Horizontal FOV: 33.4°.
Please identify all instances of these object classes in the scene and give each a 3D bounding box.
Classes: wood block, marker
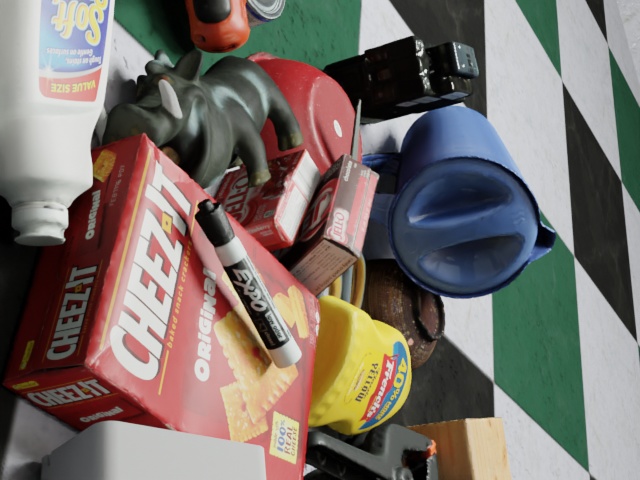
[{"bbox_3d":[0.123,0.268,0.955,0.090,0.091,0.206,14,66,-59],"label":"wood block"},{"bbox_3d":[-0.046,0.027,0.668,0.121,0.020,0.020,63,30,-21],"label":"marker"}]

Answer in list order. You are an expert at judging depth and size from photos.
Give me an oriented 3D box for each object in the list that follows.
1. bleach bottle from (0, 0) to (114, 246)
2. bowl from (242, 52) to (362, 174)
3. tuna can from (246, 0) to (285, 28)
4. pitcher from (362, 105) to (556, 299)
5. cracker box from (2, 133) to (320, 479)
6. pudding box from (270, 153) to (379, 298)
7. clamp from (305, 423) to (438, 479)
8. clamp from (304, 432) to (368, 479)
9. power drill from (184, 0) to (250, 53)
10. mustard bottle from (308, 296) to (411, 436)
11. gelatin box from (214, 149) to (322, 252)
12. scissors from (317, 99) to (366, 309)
[{"bbox_3d":[-0.160,-0.120,0.631,0.102,0.068,0.251,23,61,-64],"label":"bleach bottle"},{"bbox_3d":[-0.009,-0.088,0.908,0.162,0.055,0.162,35,48,-52],"label":"bowl"},{"bbox_3d":[-0.064,-0.219,0.885,0.086,0.034,0.086,34,49,-52],"label":"tuna can"},{"bbox_3d":[0.122,-0.053,1.029,0.149,0.145,0.242,54,15,-15],"label":"pitcher"},{"bbox_3d":[-0.084,0.061,0.680,0.213,0.072,0.164,46,39,-43],"label":"cracker box"},{"bbox_3d":[-0.005,0.001,0.810,0.039,0.114,0.090,30,45,-14],"label":"pudding box"},{"bbox_3d":[0.050,0.191,0.832,0.164,0.036,0.209,61,21,-5],"label":"clamp"},{"bbox_3d":[0.018,0.207,0.845,0.171,0.039,0.120,26,45,-59],"label":"clamp"},{"bbox_3d":[-0.091,-0.242,0.752,0.187,0.057,0.184,51,28,-82],"label":"power drill"},{"bbox_3d":[0.029,0.109,0.860,0.096,0.058,0.191,-65,153,-4],"label":"mustard bottle"},{"bbox_3d":[-0.046,-0.024,0.788,0.030,0.073,0.089,58,33,-29],"label":"gelatin box"},{"bbox_3d":[0.014,-0.006,0.878,0.096,0.016,0.202,-44,140,-46],"label":"scissors"}]
